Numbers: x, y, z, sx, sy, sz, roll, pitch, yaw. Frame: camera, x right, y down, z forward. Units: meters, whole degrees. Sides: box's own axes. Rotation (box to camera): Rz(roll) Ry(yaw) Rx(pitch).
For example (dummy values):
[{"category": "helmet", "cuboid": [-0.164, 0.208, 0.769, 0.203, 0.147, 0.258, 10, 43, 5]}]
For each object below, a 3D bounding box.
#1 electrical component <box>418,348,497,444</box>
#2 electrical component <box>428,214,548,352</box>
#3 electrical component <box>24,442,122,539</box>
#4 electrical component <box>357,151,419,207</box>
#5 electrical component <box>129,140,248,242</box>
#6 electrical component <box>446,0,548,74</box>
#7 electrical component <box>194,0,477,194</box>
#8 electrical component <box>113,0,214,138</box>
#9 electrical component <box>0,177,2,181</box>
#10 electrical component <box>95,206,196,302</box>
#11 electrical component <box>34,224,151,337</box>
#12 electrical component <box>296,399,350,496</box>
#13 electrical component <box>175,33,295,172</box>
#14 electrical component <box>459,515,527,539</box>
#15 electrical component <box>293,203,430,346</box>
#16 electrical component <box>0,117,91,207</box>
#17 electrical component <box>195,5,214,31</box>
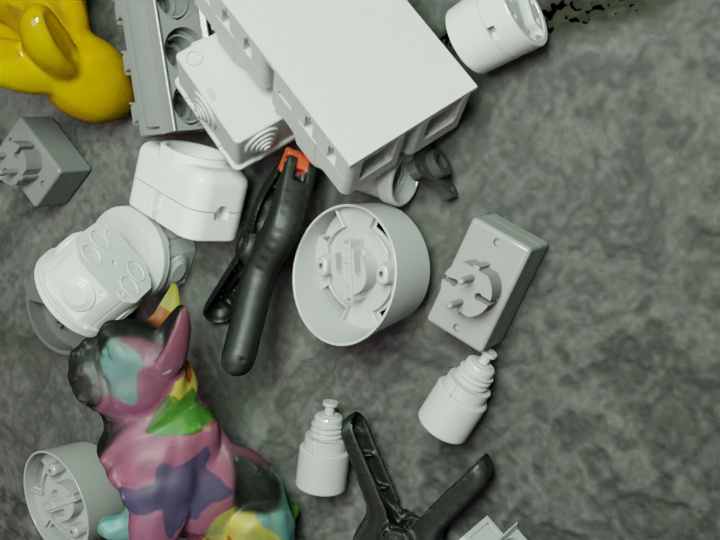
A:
[{"category": "electrical component", "cuboid": [0.074, 0.089, 0.773, 0.040, 0.040, 0.078, 38, 114, 19]}, {"category": "electrical component", "cuboid": [0.080, 0.011, 0.737, 0.047, 0.076, 0.083, 32, 112, 22]}, {"category": "electrical component", "cuboid": [-0.260, 0.204, 0.967, 0.099, 0.064, 0.099, 5, 100, 29]}, {"category": "electrical component", "cuboid": [0.015, -0.071, 0.783, 0.046, 0.040, 0.040, 19, 107, 31]}, {"category": "electrical component", "cuboid": [-0.135, -0.066, 0.849, 0.095, 0.054, 0.059, 29, 111, 41]}, {"category": "electrical component", "cuboid": [0.090, -0.163, 0.717, 0.047, 0.055, 0.055, -25, 85, 34]}, {"category": "electrical component", "cuboid": [-0.022, -0.156, 0.745, 0.105, 0.060, 0.186, -33, 77, -16]}, {"category": "electrical component", "cuboid": [-0.152, -0.167, 0.847, 0.063, 0.079, 0.121, -3, 97, 52]}, {"category": "electrical component", "cuboid": [-0.351, -0.101, 0.977, 0.055, 0.055, 0.047, -32, 86, 29]}, {"category": "electrical component", "cuboid": [-0.181, -0.015, 0.896, 0.080, 0.051, 0.080, 5, 100, 29]}, {"category": "electrical component", "cuboid": [-0.207, 0.008, 0.837, 0.051, 0.080, 0.080, -36, 79, 23]}, {"category": "electrical component", "cuboid": [-0.027, 0.139, 0.839, 0.040, 0.040, 0.078, 13, 104, 27]}, {"category": "electrical component", "cuboid": [-0.078, -0.136, 0.793, 0.100, 0.048, 0.099, -32, 79, -14]}, {"category": "electrical component", "cuboid": [0.101, 0.225, 0.778, 0.081, 0.042, 0.063, 49, 119, 15]}, {"category": "electrical component", "cuboid": [0.000, 0.000, 0.784, 0.099, 0.064, 0.099, 12, 108, 39]}, {"category": "electrical component", "cuboid": [-0.288, -0.093, 0.929, 0.047, 0.077, 0.065, -46, 75, 27]}, {"category": "electrical component", "cuboid": [-0.106, -0.219, 0.806, 0.044, 0.077, 0.079, 1, 98, 30]}]
